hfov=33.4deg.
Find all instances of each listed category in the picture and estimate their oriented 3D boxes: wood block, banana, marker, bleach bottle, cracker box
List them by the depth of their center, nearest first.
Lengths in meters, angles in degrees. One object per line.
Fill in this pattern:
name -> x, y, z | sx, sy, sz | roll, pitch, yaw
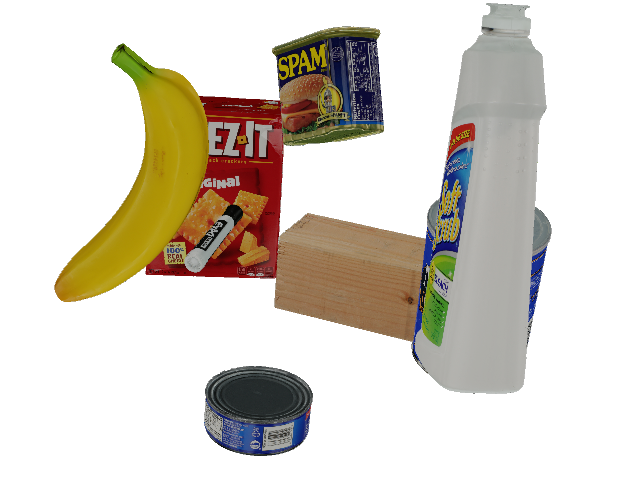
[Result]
banana -> -0.109, -0.031, 0.645 | 0.069, 0.198, 0.037 | 17, 37, -9
bleach bottle -> 0.111, -0.030, 0.716 | 0.068, 0.251, 0.102 | 2, 13, -7
marker -> -0.102, -0.005, 1.041 | 0.020, 0.020, 0.121 | 0, 26, 17
wood block -> 0.062, 0.044, 1.183 | 0.206, 0.091, 0.090 | 13, 24, 18
cracker box -> -0.128, -0.062, 1.291 | 0.164, 0.214, 0.072 | 3, 22, -3

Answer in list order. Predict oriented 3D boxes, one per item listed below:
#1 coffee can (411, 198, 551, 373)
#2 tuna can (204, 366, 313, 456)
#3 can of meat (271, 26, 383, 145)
coffee can -> 0.136, 0.042, 0.919 | 0.103, 0.140, 0.103 | 2, 33, -2
tuna can -> -0.050, 0.135, 0.851 | 0.086, 0.034, 0.086 | 5, 22, -2
can of meat -> 0.007, -0.127, 0.896 | 0.057, 0.084, 0.102 | -5, 0, -37
